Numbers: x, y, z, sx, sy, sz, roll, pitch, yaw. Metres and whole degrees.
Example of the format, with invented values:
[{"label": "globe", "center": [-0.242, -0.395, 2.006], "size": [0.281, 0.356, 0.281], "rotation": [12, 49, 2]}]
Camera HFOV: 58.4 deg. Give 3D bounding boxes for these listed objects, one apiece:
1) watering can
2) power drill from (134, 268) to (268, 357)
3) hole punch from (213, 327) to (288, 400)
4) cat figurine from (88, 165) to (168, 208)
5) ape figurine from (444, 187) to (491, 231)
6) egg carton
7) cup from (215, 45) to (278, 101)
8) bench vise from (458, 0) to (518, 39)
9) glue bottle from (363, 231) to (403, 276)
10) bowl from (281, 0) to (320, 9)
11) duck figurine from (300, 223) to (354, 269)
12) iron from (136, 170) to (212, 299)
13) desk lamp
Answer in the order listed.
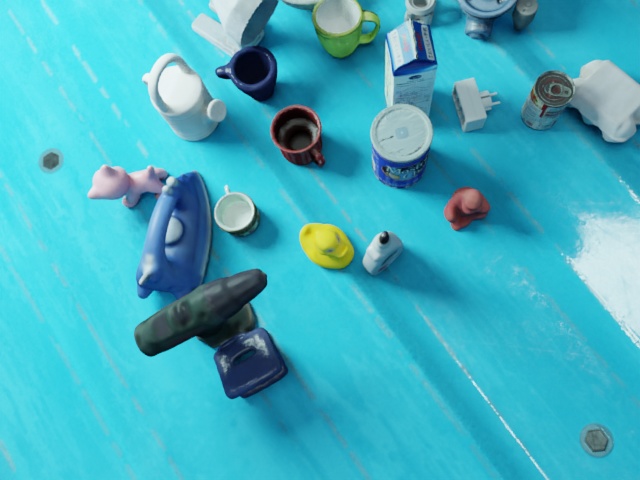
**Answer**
[{"label": "watering can", "center": [-0.247, -0.262, 1.036], "size": [0.172, 0.194, 0.101], "rotation": [6, 77, 7]}, {"label": "power drill", "center": [-0.174, 0.120, 0.932], "size": [0.229, 0.208, 0.075], "rotation": [-27, 76, -1]}, {"label": "hole punch", "center": [-0.123, 0.207, 0.967], "size": [0.108, 0.091, 0.101], "rotation": [-30, 76, -2]}, {"label": "cat figurine", "center": [-0.355, -0.108, 1.049], "size": [0.127, 0.118, 0.067], "rotation": [-16, 76, 2]}, {"label": "ape figurine", "center": [0.258, -0.062, 0.994], "size": [0.077, 0.092, 0.076], "rotation": [8, 78, 8]}, {"label": "egg carton", "center": [0.513, -0.249, 1.025], "size": [0.107, 0.069, 0.150], "rotation": [-43, 77, -5]}, {"label": "cup", "center": [-0.132, -0.304, 1.086], "size": [0.117, 0.095, 0.092], "rotation": [-3, 77, 5]}, {"label": "bench vise", "center": [0.299, -0.503, 1.027], "size": [0.121, 0.220, 0.207], "rotation": [-7, 76, 4]}, {"label": "glue bottle", "center": [0.105, 0.013, 0.949], "size": [0.078, 0.173, 0.037], "rotation": [-45, 76, -5]}, {"label": "bowl", "center": [-0.023, -0.521, 1.137], "size": [0.167, 0.075, 0.167], "rotation": [-1, 77, 5]}, {"label": "duck figurine", "center": [0.009, 0.004, 1.005], "size": [0.104, 0.086, 0.077], "rotation": [32, 82, 12]}, {"label": "iron", "center": [-0.264, -0.023, 1.008], "size": [0.118, 0.141, 0.258], "rotation": [6, 77, 7]}, {"label": "desk lamp", "center": [-0.167, -0.430, 1.057], "size": [0.203, 0.213, 0.118], "rotation": [35, 82, 12]}]
